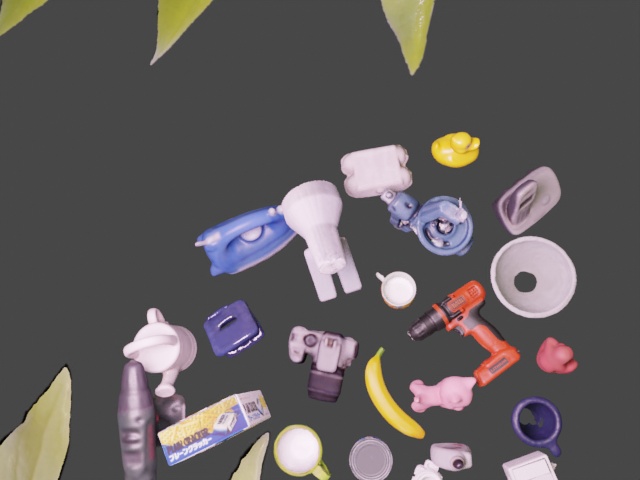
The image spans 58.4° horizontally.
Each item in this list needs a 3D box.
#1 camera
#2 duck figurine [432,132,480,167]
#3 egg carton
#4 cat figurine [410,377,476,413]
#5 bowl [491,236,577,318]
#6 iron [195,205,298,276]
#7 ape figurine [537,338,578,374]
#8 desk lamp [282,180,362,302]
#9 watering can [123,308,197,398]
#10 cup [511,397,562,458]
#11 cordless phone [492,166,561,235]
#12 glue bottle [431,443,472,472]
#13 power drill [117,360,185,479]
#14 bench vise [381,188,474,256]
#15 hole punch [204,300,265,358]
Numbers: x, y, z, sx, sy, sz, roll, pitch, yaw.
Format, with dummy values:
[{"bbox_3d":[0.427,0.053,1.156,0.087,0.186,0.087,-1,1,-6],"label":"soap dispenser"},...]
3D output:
[{"bbox_3d":[0.000,0.254,1.165,0.143,0.101,0.137,10,79,8],"label":"camera"},{"bbox_3d":[0.297,-0.206,1.246,0.104,0.086,0.077,3,78,6],"label":"duck figurine"},{"bbox_3d":[0.124,-0.149,1.258,0.150,0.069,0.107,-11,77,3],"label":"egg carton"},{"bbox_3d":[0.243,0.304,1.123,0.127,0.118,0.067,-9,77,3],"label":"cat figurine"},{"bbox_3d":[0.429,0.080,1.177,0.167,0.075,0.167,-1,78,5],"label":"bowl"},{"bbox_3d":[-0.141,-0.026,1.219,0.258,0.141,0.118,-27,76,-1],"label":"iron"},{"bbox_3d":[0.472,0.229,1.131,0.076,0.092,0.078,-20,76,1],"label":"ape figurine"},{"bbox_3d":[0.011,0.004,1.161,0.118,0.213,0.203,-20,76,1],"label":"desk lamp"},{"bbox_3d":[-0.321,0.224,1.154,0.101,0.194,0.172,-38,77,-3],"label":"watering can"},{"bbox_3d":[0.416,0.359,1.106,0.091,0.095,0.117,-32,77,-2],"label":"cup"},{"bbox_3d":[0.431,-0.095,1.158,0.147,0.185,0.094,-41,77,-4],"label":"cordless phone"},{"bbox_3d":[0.251,0.409,1.070,0.078,0.173,0.037,-5,77,5],"label":"glue bottle"},{"bbox_3d":[-0.332,0.352,1.119,0.075,0.208,0.229,-5,77,5],"label":"power drill"},{"bbox_3d":[0.215,-0.040,1.148,0.207,0.220,0.121,12,79,8],"label":"bench vise"},{"bbox_3d":[-0.187,0.185,1.203,0.108,0.091,0.101,-33,77,-2],"label":"hole punch"}]
